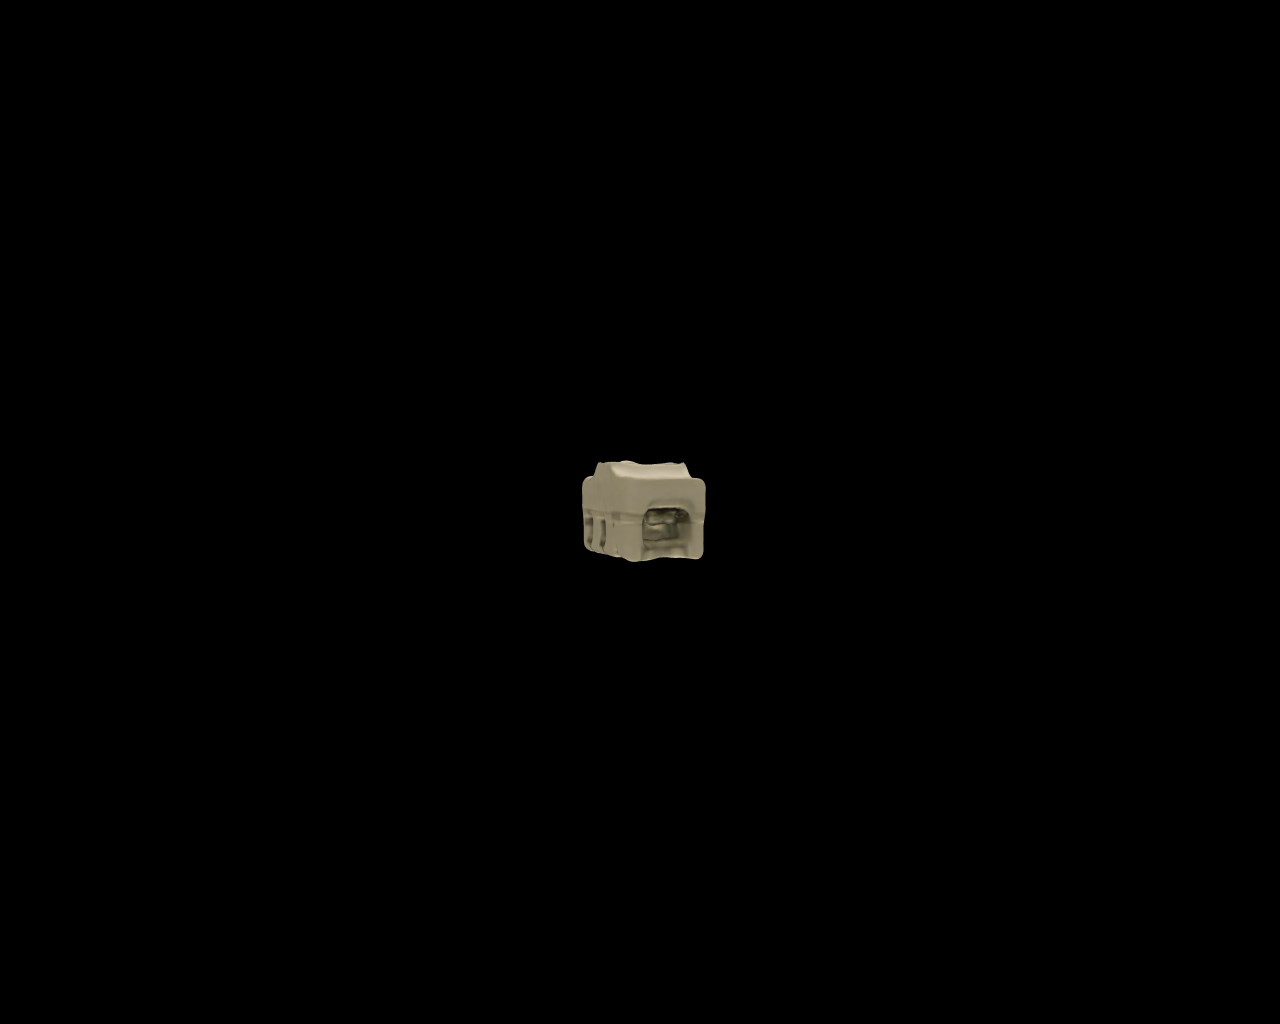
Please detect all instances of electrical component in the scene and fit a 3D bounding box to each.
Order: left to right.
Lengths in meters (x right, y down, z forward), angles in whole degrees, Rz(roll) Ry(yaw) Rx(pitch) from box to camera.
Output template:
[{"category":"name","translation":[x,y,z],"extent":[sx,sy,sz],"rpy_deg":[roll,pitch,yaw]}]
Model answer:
[{"category":"electrical component","translation":[0.001,-0.003,0.650],"extent":[0.050,0.055,0.089],"rpy_deg":[-1,3,-19]}]
